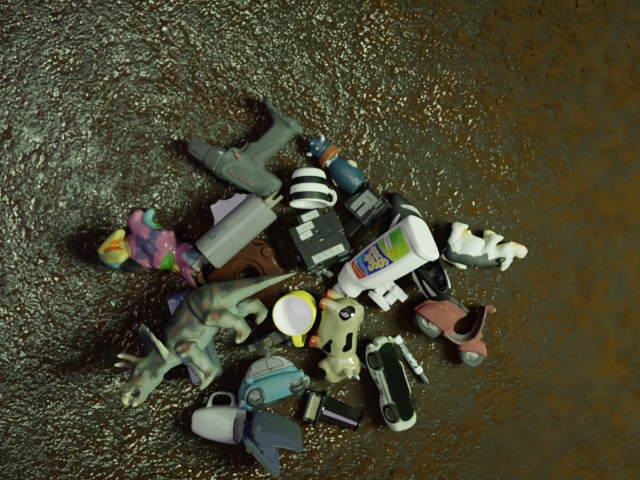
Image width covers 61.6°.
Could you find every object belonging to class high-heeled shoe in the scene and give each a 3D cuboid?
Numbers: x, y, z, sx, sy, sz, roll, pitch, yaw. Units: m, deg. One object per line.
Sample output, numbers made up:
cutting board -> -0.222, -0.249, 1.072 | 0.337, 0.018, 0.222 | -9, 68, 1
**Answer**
high-heeled shoe -> 0.204, 0.011, 1.125 | 0.086, 0.145, 0.248 | -24, 88, 2

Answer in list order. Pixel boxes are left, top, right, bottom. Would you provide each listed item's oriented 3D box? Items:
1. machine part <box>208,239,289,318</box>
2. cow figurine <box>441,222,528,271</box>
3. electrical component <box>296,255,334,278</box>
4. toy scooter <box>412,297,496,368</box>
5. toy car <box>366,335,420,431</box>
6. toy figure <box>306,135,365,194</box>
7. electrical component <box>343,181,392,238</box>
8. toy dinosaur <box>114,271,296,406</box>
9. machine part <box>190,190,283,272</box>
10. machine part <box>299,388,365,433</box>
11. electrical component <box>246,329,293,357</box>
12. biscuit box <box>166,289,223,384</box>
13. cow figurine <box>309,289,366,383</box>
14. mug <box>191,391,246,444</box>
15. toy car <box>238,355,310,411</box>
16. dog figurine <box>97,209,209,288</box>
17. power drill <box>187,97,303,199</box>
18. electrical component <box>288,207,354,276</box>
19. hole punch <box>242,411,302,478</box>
machine part -> -0.160, 0.085, 1.196 | 0.179, 0.056, 0.179 | 0, 89, 5
cow figurine -> 0.351, 0.027, 1.151 | 0.167, 0.068, 0.098 | 19, 95, 8
electrical component -> -0.004, 0.044, 1.201 | 0.094, 0.021, 0.063 | 30, 90, 6
toy scooter -> 0.296, 0.171, 1.147 | 0.184, 0.075, 0.135 | 36, 91, 2
toy car -> 0.154, 0.305, 1.154 | 0.073, 0.056, 0.201 | -15, 85, -32
toy figure -> 0.033, -0.168, 1.190 | 0.064, 0.057, 0.154 | -42, 81, -4
electrical component -> 0.090, -0.061, 1.175 | 0.119, 0.047, 0.075 | -41, 62, 6
toy dinosaur -> -0.245, 0.170, 1.114 | 0.192, 0.131, 0.405 | 39, 79, 1
machine part -> -0.177, -0.022, 1.136 | 0.243, 0.079, 0.079 | -40, 85, -3
machine part -> 0.029, 0.380, 1.179 | 0.139, 0.039, 0.084 | 14, 81, 7
electrical component -> -0.101, 0.223, 1.169 | 0.078, 0.102, 0.045 | -28, 83, 28
biscuit box -> -0.280, 0.212, 1.196 | 0.059, 0.063, 0.202 | -18, 86, 4
cow figurine -> 0.046, 0.217, 1.154 | 0.127, 0.085, 0.194 | 17, 107, 16
mug -> -0.226, 0.388, 1.178 | 0.107, 0.081, 0.109 | -1, 93, 13
toy car -> -0.108, 0.303, 1.162 | 0.162, 0.109, 0.103 | -20, 69, -5
dog figurine -> -0.353, 0.042, 1.189 | 0.219, 0.108, 0.191 | 44, 91, 2
power drill -> -0.155, -0.214, 1.196 | 0.232, 0.086, 0.207 | 38, 87, 3
electrical component -> -0.002, -0.004, 1.168 | 0.115, 0.058, 0.134 | -21, 70, -9
hole punch -> -0.101, 0.418, 1.144 | 0.092, 0.142, 0.115 | -43, 99, 3
